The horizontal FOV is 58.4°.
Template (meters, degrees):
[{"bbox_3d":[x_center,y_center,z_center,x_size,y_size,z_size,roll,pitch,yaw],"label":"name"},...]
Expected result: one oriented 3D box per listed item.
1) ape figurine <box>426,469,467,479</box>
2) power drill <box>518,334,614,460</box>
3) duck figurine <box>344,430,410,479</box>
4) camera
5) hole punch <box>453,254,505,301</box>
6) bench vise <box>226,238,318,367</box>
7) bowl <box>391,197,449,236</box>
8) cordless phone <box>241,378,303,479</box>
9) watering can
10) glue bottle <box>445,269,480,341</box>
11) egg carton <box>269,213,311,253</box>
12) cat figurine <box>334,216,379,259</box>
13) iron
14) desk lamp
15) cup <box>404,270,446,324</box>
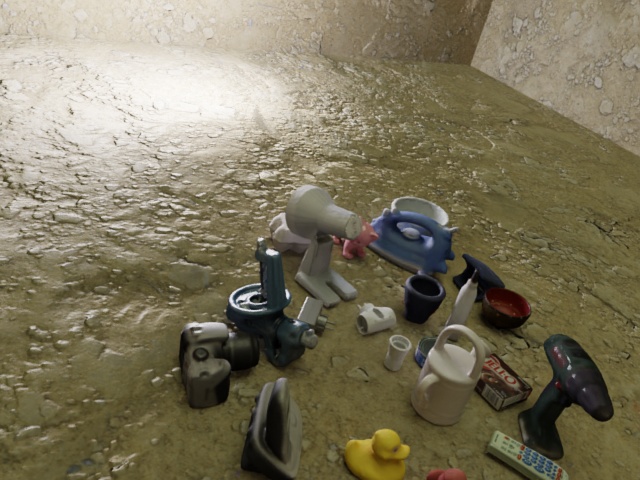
[{"bbox_3d":[0.199,0.387,0.885,0.076,0.092,0.078,16,32,4],"label":"ape figurine"},{"bbox_3d":[0.434,0.288,1.022,0.075,0.208,0.229,13,32,-2],"label":"power drill"},{"bbox_3d":[0.095,0.340,0.923,0.104,0.086,0.077,17,32,4],"label":"duck figurine"},{"bbox_3d":[-0.174,0.205,1.014,0.137,0.101,0.143,-1,35,-22],"label":"camera"},{"bbox_3d":[0.403,0.089,1.433,0.101,0.091,0.108,-2,35,-24],"label":"hole punch"},{"bbox_3d":[-0.078,0.113,1.082,0.207,0.220,0.122,22,33,12],"label":"bench vise"},{"bbox_3d":[0.273,-0.051,1.615,0.167,0.075,0.167,10,32,-6],"label":"bowl"},{"bbox_3d":[-0.060,0.264,0.886,0.094,0.185,0.147,10,32,-6],"label":"cordless phone"},{"bbox_3d":[0.244,0.233,1.046,0.100,0.194,0.173,25,34,18],"label":"watering can"},{"bbox_3d":[0.315,0.134,1.248,0.037,0.173,0.078,21,32,11],"label":"glue bottle"},{"bbox_3d":[-0.050,-0.016,1.437,0.150,0.069,0.107,2,34,-18],"label":"egg carton"},{"bbox_3d":[0.093,-0.018,1.451,0.067,0.118,0.127,-6,37,-28],"label":"cat figurine"},{"bbox_3d":[0.229,-0.015,1.478,0.257,0.141,0.119,23,33,15],"label":"iron"},{"bbox_3d":[0.012,0.005,1.293,0.118,0.213,0.202,-18,44,-40],"label":"desk lamp"},{"bbox_3d":[0.224,0.132,1.290,0.092,0.095,0.117,10,32,-7],"label":"cup"}]
